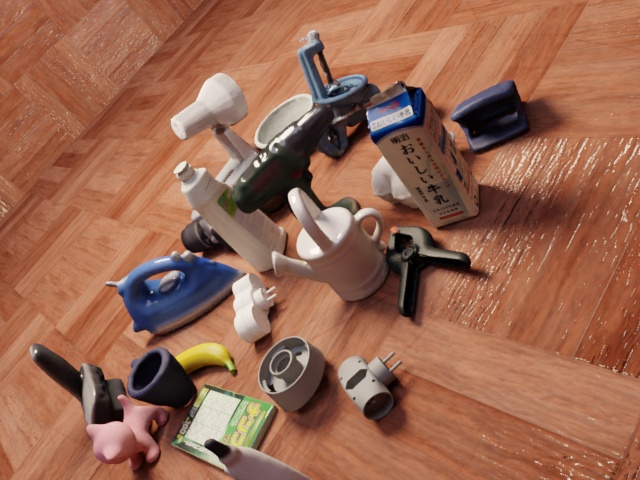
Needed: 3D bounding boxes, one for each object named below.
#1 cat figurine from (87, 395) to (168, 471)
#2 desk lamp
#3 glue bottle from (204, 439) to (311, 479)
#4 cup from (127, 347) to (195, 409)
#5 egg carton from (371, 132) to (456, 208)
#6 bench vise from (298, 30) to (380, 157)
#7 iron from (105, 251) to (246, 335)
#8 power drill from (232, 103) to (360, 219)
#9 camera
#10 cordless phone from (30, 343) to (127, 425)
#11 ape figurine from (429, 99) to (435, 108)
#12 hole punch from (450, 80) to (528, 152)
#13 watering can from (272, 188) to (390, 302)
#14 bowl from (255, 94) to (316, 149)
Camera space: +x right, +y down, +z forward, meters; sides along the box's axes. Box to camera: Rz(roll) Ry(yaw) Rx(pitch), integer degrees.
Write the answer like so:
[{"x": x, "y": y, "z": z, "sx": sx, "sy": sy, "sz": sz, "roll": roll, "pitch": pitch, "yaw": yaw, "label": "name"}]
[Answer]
[{"x": -0.313, "y": 0.309, "z": 0.914, "sx": 0.067, "sy": 0.118, "sz": 0.127, "roll": -28, "pitch": 37, "yaw": 21, "label": "cat figurine"}, {"x": -0.236, "y": -0.255, "z": 1.358, "sx": 0.117, "sy": 0.214, "sz": 0.203, "roll": 10, "pitch": 60, "yaw": 49, "label": "desk lamp"}, {"x": -0.074, "y": 0.270, "z": 0.668, "sx": 0.078, "sy": 0.174, "sz": 0.037, "roll": -11, "pitch": 46, "yaw": 38, "label": "glue bottle"}, {"x": -0.265, "y": 0.238, "z": 0.962, "sx": 0.117, "sy": 0.095, "sz": 0.092, "roll": 8, "pitch": 58, "yaw": 49, "label": "cup"}, {"x": 0.156, "y": -0.124, "z": 0.955, "sx": 0.107, "sy": 0.070, "sz": 0.150, "roll": 18, "pitch": 66, "yaw": 52, "label": "egg carton"}, {"x": 0.012, "y": -0.287, "z": 1.139, "sx": 0.121, "sy": 0.220, "sz": 0.208, "roll": 5, "pitch": 57, "yaw": 47, "label": "bench vise"}, {"x": -0.285, "y": 0.079, "z": 1.112, "sx": 0.258, "sy": 0.142, "sz": 0.118, "roll": -27, "pitch": 37, "yaw": 22, "label": "iron"}, {"x": -0.025, "y": -0.098, "z": 0.984, "sx": 0.229, "sy": 0.209, "sz": 0.075, "roll": -33, "pitch": 36, "yaw": 13, "label": "power drill"}, {"x": -0.233, "y": -0.041, "z": 1.225, "sx": 0.136, "sy": 0.101, "sz": 0.143, "roll": -25, "pitch": 38, "yaw": 24, "label": "camera"}, {"x": -0.446, "y": 0.267, "z": 1.031, "sx": 0.094, "sy": 0.186, "sz": 0.147, "roll": -50, "pitch": 35, "yaw": -10, "label": "cordless phone"}, {"x": 0.165, "y": -0.252, "z": 1.063, "sx": 0.075, "sy": 0.092, "sz": 0.078, "roll": 6, "pitch": 57, "yaw": 48, "label": "ape figurine"}, {"x": 0.266, "y": -0.213, "z": 0.921, "sx": 0.108, "sy": 0.091, "sz": 0.101, "roll": -23, "pitch": 39, "yaw": 27, "label": "hole punch"}, {"x": 0.008, "y": 0.004, "z": 0.853, "sx": 0.173, "sy": 0.195, "sz": 0.100, "roll": -46, "pitch": 34, "yaw": -4, "label": "watering can"}, {"x": -0.064, "y": -0.250, "z": 1.304, "sx": 0.167, "sy": 0.075, "sz": 0.167, "roll": -26, "pitch": 38, "yaw": 23, "label": "bowl"}]
